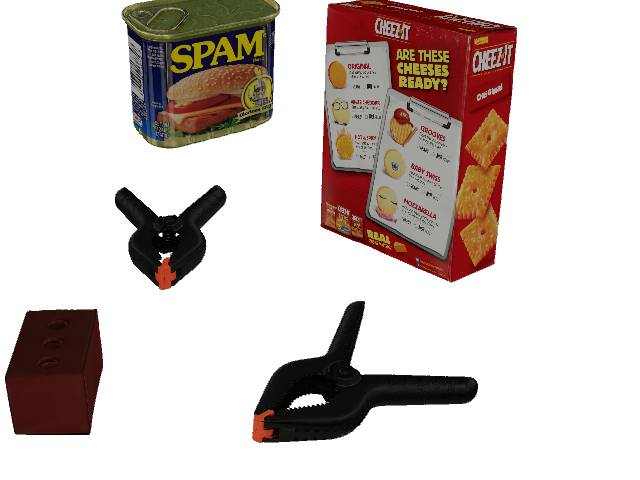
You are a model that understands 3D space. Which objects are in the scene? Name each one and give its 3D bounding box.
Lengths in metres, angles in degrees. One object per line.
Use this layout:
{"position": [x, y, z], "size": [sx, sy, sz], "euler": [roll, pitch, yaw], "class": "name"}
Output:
{"position": [-0.183, 0.091, 0.740], "size": [0.053, 0.051, 0.078], "euler": [-1, 31, -4], "class": "foam brick"}
{"position": [-0.079, -0.117, 0.721], "size": [0.101, 0.084, 0.057], "euler": [-17, 39, -27], "class": "can of meat"}
{"position": [0.030, 0.134, 0.968], "size": [0.165, 0.036, 0.209], "euler": [28, 38, 32], "class": "clamp"}
{"position": [-0.150, -0.011, 1.119], "size": [0.120, 0.039, 0.171], "euler": [-12, 38, -8], "class": "clamp"}
{"position": [0.081, -0.092, 0.935], "size": [0.071, 0.214, 0.164], "euler": [-19, 30, -40], "class": "cracker box"}
